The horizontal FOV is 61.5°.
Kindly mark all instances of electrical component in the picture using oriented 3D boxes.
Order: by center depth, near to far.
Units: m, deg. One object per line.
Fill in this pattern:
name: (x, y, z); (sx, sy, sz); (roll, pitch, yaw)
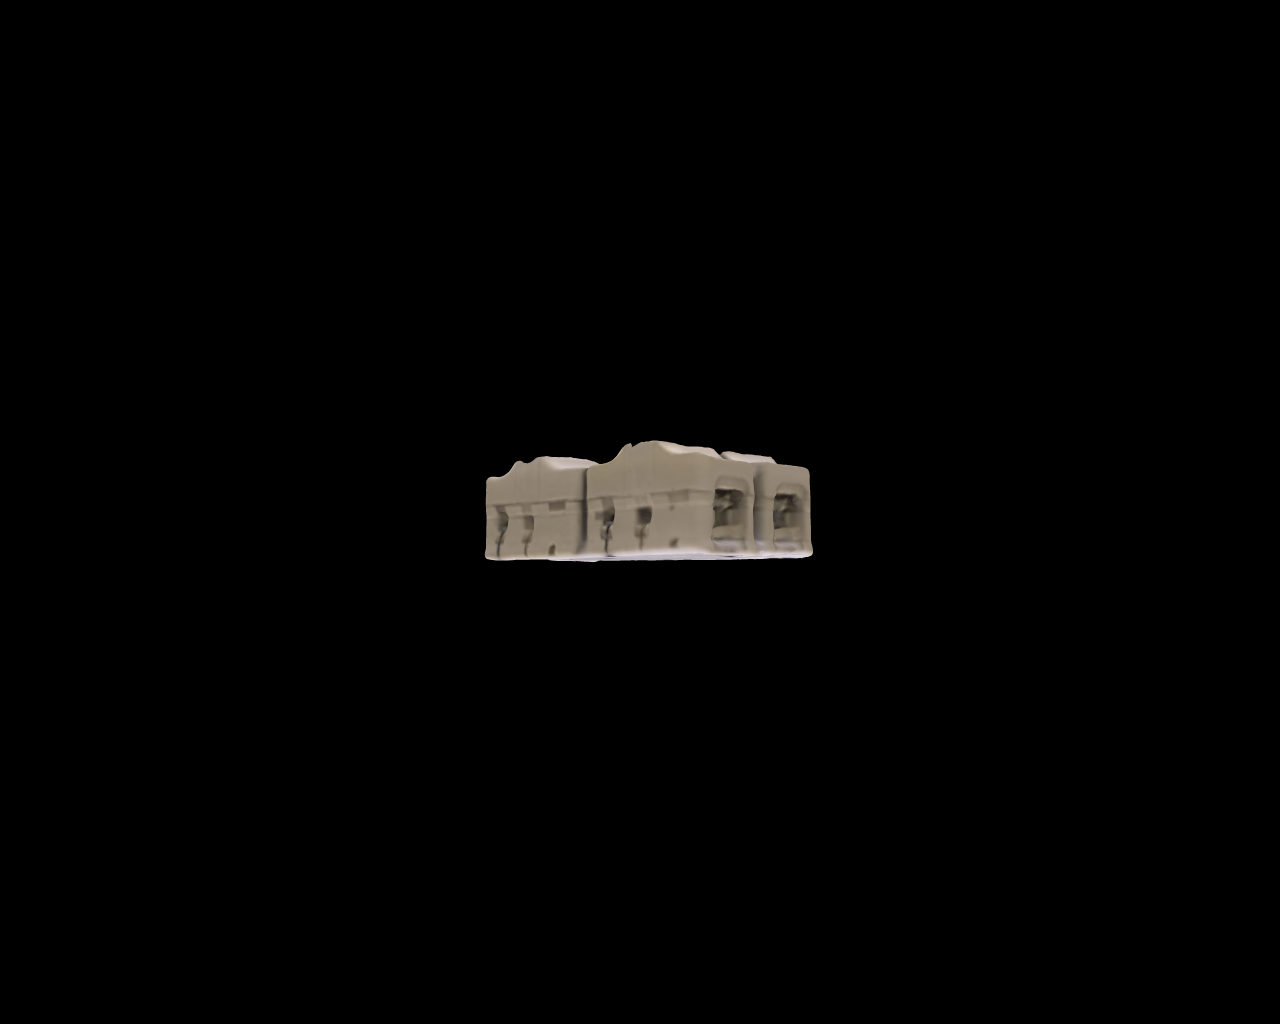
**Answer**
electrical component: (0.001, -0.003, 0.650); (0.186, 0.060, 0.105); (-4, -6, 43)
